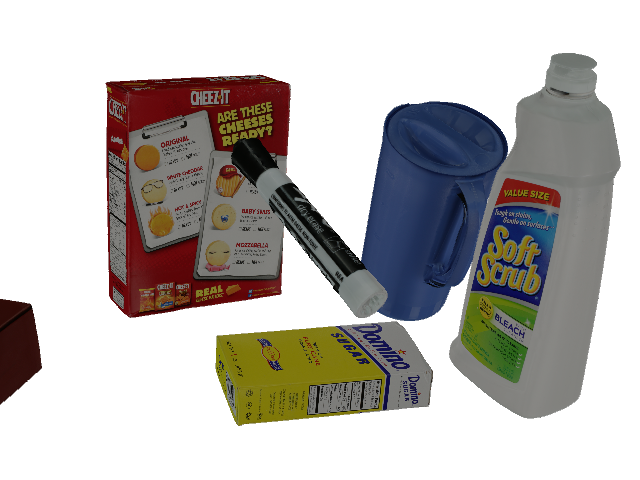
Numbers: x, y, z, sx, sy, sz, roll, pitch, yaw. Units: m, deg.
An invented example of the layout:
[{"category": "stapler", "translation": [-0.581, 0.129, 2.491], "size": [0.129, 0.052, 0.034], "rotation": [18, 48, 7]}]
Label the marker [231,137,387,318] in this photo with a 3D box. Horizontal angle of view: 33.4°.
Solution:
[{"category": "marker", "translation": [-0.009, -0.010, 0.531], "size": [0.020, 0.020, 0.121], "rotation": [0, 42, -48]}]

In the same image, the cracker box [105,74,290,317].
[{"category": "cracker box", "translation": [-0.118, -0.046, 1.016], "size": [0.163, 0.214, 0.072], "rotation": [-7, 20, -30]}]

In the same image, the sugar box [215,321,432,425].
[{"category": "sugar box", "translation": [0.001, 0.115, 0.948], "size": [0.176, 0.048, 0.093], "rotation": [-6, 27, -15]}]

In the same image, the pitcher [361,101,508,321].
[{"category": "pitcher", "translation": [0.117, -0.019, 1.185], "size": [0.145, 0.243, 0.149], "rotation": [24, 43, 14]}]

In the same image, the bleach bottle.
[{"category": "bleach bottle", "translation": [0.147, -0.006, 0.724], "size": [0.068, 0.251, 0.103], "rotation": [-16, 35, -28]}]

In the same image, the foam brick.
[{"category": "foam brick", "translation": [-0.233, 0.079, 0.714], "size": [0.053, 0.051, 0.078], "rotation": [8, 29, 23]}]
